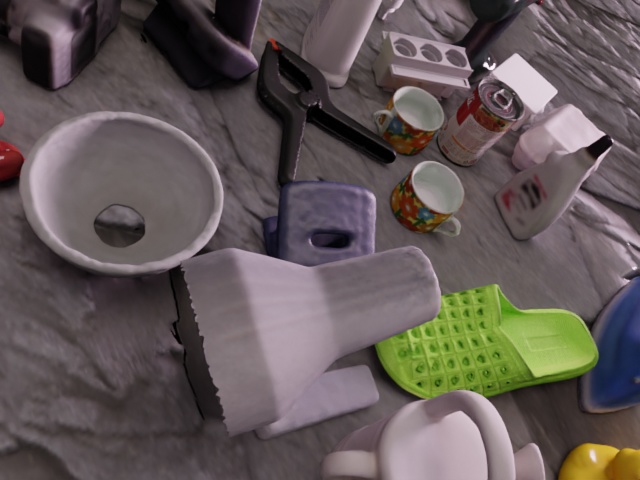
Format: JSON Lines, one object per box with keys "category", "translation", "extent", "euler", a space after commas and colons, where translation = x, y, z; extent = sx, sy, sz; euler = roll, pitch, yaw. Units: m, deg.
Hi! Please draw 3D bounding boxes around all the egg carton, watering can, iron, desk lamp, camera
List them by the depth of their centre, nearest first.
{"category": "desk lamp", "translation": [-0.015, 0.077, 0.442], "extent": [0.204, 0.213, 0.118], "euler": [-9, 65, -28]}
{"category": "watering can", "translation": [0.091, 0.175, 0.444], "extent": [0.173, 0.194, 0.101], "euler": [-11, 66, -29]}
{"category": "camera", "translation": [-0.290, -0.253, 0.583], "extent": [0.137, 0.100, 0.143], "euler": [26, 54, -9]}
{"category": "iron", "translation": [0.412, 0.108, 0.665], "extent": [0.259, 0.141, 0.118], "euler": [-31, 77, -35]}
{"category": "egg carton", "translation": [0.346, -0.129, 0.820], "extent": [0.107, 0.069, 0.151], "euler": [48, 54, 8]}

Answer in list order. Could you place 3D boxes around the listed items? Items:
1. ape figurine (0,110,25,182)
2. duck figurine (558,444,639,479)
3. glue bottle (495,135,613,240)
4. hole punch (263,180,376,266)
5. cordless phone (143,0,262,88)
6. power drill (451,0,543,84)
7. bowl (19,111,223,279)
{"category": "ape figurine", "translation": [-0.294, -0.094, 0.492], "extent": [0.076, 0.092, 0.077], "euler": [-11, 66, -29]}
{"category": "duck figurine", "translation": [0.298, 0.238, 0.570], "extent": [0.105, 0.086, 0.077], "euler": [-14, 68, -30]}
{"category": "glue bottle", "translation": [0.285, -0.071, 0.694], "extent": [0.037, 0.173, 0.078], "euler": [-10, 66, -29]}
{"category": "hole punch", "translation": [0.005, 0.002, 0.573], "extent": [0.109, 0.091, 0.101], "euler": [2, 61, -23]}
{"category": "cordless phone", "translation": [-0.117, -0.273, 0.622], "extent": [0.147, 0.185, 0.094], "euler": [47, 54, 8]}
{"category": "power drill", "translation": [0.270, -0.330, 0.818], "extent": [0.230, 0.208, 0.075], "euler": [-34, 79, -35]}
{"category": "bowl", "translation": [-0.176, -0.031, 0.519], "extent": [0.168, 0.074, 0.167], "euler": [12, 57, -18]}
